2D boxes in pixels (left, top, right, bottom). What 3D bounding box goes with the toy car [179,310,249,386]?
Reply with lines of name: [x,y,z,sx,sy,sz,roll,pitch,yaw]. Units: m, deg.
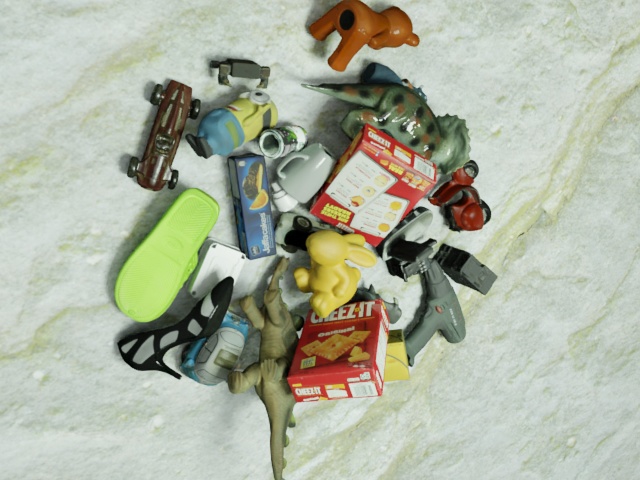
toy car: [-0.198,0.224,1.065,0.109,0.103,0.161,34,89,-28]

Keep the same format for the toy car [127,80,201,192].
toy car: [-0.278,-0.185,0.966,0.089,0.053,0.202,19,94,-24]

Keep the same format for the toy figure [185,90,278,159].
toy figure: [-0.157,-0.209,0.988,0.082,0.089,0.180,40,64,17]

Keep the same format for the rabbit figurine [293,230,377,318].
rabbit figurine: [0.028,0.048,1.055,0.162,0.122,0.173,-19,132,-6]

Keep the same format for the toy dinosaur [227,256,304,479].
toy dinosaur: [-0.081,0.261,1.051,0.198,0.105,0.471,35,54,-55]

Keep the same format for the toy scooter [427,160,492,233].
toy scooter: [0.316,-0.085,1.240,0.135,0.075,0.183,-29,117,-13]

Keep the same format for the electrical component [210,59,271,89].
electrical component: [-0.144,-0.304,0.985,0.102,0.078,0.045,-5,115,-26]

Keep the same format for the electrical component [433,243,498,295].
electrical component: [0.349,0.075,1.272,0.134,0.115,0.058,39,87,-25]

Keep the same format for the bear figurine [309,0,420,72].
bear figurine: [0.096,-0.409,1.065,0.196,0.132,0.120,-14,72,-51]

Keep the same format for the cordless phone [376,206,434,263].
cordless phone: [0.205,-0.009,1.150,0.146,0.184,0.088,-35,109,-14]

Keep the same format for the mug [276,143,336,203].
mug: [-0.030,-0.141,1.047,0.107,0.081,0.109,-43,137,16]

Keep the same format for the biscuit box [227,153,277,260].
biscuit box: [-0.132,-0.065,1.052,0.063,0.059,0.202,-12,107,-22]

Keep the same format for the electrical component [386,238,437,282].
electrical component: [0.217,0.043,1.229,0.119,0.075,0.047,-29,111,-19]

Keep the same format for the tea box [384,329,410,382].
tea box: [0.107,0.261,1.190,0.170,0.068,0.098,-11,107,9]

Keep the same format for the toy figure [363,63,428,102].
toy figure: [0.161,-0.321,1.131,0.154,0.058,0.064,20,99,-32]

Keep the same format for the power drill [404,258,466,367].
power drill: [0.243,0.183,1.276,0.207,0.086,0.231,-42,115,-18]

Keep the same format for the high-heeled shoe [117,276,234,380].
high-heeled shoe: [-0.271,0.146,1.009,0.145,0.086,0.248,31,91,10]

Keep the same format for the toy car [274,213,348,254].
toy car: [-0.002,-0.003,1.121,0.201,0.056,0.073,13,124,-27]

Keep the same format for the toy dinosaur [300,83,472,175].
toy dinosaur: [0.164,-0.238,1.092,0.404,0.131,0.192,39,96,-31]

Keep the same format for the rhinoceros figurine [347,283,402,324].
rhinoceros figurine: [0.090,0.143,1.180,0.190,0.112,0.073,23,121,-13]
